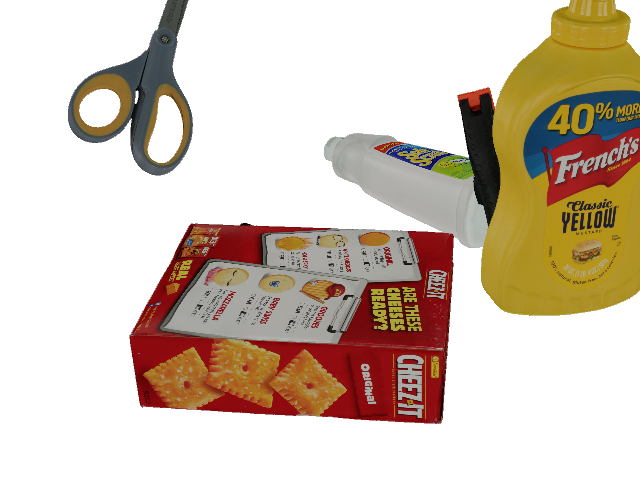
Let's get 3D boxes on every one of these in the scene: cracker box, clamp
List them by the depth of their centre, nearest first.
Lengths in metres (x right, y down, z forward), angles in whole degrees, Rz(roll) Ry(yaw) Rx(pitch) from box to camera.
[{"bbox_3d":[-0.012,0.057,0.785,0.214,0.072,0.164,2,29,9],"label":"cracker box"},{"bbox_3d":[0.146,-0.036,0.874,0.039,0.171,0.120,-17,20,11],"label":"clamp"}]

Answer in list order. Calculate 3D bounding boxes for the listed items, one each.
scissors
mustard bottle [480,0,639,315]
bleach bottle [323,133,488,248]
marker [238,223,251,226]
[{"bbox_3d":[-0.133,-0.140,0.775,0.096,0.202,0.016,4,-25,-19],"label":"scissors"},{"bbox_3d":[0.144,-0.053,0.600,0.096,0.192,0.058,-6,27,-10],"label":"mustard bottle"},{"bbox_3d":[0.090,-0.064,1.090,0.102,0.068,0.251,-16,27,-38],"label":"bleach bottle"},{"bbox_3d":[-0.089,0.014,1.043,0.020,0.020,0.121,0,25,16],"label":"marker"}]
